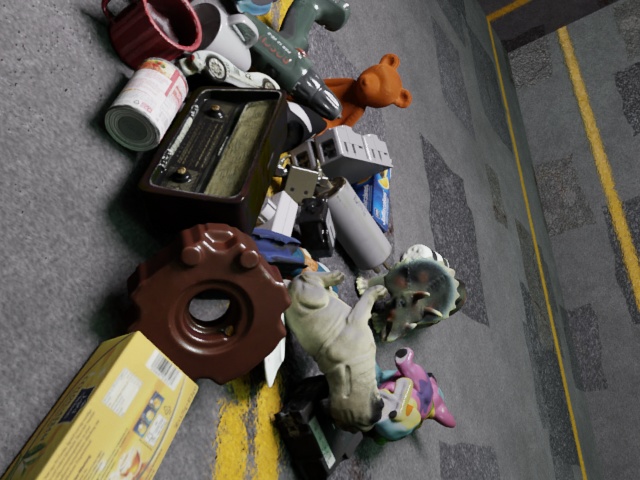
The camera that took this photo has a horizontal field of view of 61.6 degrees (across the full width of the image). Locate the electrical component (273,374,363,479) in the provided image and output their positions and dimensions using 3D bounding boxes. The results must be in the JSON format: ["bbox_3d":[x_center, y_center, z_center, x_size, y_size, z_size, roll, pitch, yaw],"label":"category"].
[{"bbox_3d":[0.004,0.259,0.764,0.134,0.058,0.114,-30,101,-57],"label":"electrical component"}]

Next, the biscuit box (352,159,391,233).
[{"bbox_3d":[0.103,-0.099,1.095,0.059,0.063,0.203,40,43,-38],"label":"biscuit box"}]

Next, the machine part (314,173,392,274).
[{"bbox_3d":[0.058,-0.029,0.976,0.243,0.079,0.079,54,36,-25],"label":"machine part"}]

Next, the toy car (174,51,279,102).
[{"bbox_3d":[-0.137,-0.228,0.795,0.201,0.074,0.056,5,71,-55],"label":"toy car"}]

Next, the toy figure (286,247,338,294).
[{"bbox_3d":[-0.024,0.050,0.819,0.154,0.064,0.058,48,41,-48],"label":"toy figure"}]

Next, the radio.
[{"bbox_3d":[-0.125,-0.104,0.673,0.073,0.131,0.230,89,11,-46],"label":"radio"}]

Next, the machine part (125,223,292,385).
[{"bbox_3d":[-0.119,0.074,0.582,0.179,0.179,0.056,52,-1,-26],"label":"machine part"}]

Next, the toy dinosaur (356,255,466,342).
[{"bbox_3d":[0.209,0.108,1.025,0.404,0.192,0.131,4,72,-54],"label":"toy dinosaur"}]

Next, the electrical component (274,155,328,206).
[{"bbox_3d":[-0.034,-0.097,0.883,0.102,0.045,0.078,4,108,-21],"label":"electrical component"}]

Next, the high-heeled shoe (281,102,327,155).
[{"bbox_3d":[-0.058,-0.128,0.816,0.249,0.086,0.145,-17,66,-34],"label":"high-heeled shoe"}]

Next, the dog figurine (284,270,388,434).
[{"bbox_3d":[0.006,0.150,0.727,0.121,0.172,0.190,96,5,-52],"label":"dog figurine"}]

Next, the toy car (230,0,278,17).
[{"bbox_3d":[-0.124,-0.474,0.913,0.103,0.161,0.109,31,34,22],"label":"toy car"}]

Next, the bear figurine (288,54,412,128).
[{"bbox_3d":[0.056,-0.263,0.990,0.132,0.196,0.120,-12,87,-57],"label":"bear figurine"}]

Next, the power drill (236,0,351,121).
[{"bbox_3d":[-0.025,-0.334,0.930,0.232,0.086,0.207,32,69,-8],"label":"power drill"}]

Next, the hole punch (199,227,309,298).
[{"bbox_3d":[-0.096,0.015,0.699,0.142,0.116,0.092,15,53,-53],"label":"hole punch"}]

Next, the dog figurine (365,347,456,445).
[{"bbox_3d":[0.154,0.291,0.927,0.219,0.109,0.191,52,36,-31],"label":"dog figurine"}]

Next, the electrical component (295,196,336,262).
[{"bbox_3d":[-0.002,-0.003,0.863,0.075,0.048,0.119,-75,155,-56],"label":"electrical component"}]

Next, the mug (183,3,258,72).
[{"bbox_3d":[-0.141,-0.295,0.804,0.107,0.110,0.081,24,47,-65],"label":"mug"}]

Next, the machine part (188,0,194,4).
[{"bbox_3d":[-0.168,-0.425,0.735,0.087,0.201,0.201,36,46,-36],"label":"machine part"}]

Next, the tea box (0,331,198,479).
[{"bbox_3d":[-0.197,0.181,0.494,0.098,0.068,0.170,53,37,-24],"label":"tea box"}]
